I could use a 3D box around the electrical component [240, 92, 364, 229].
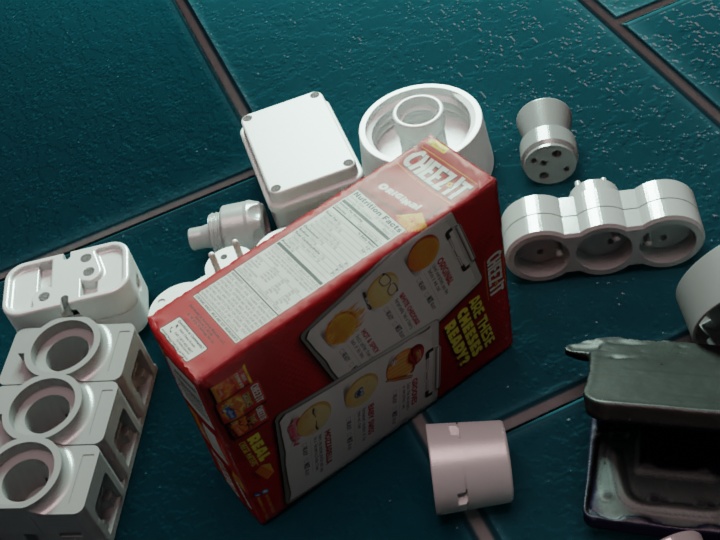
[{"bbox_3d":[-0.045,-0.083,0.867,0.078,0.057,0.113,-20,47,-5],"label":"electrical component"}]

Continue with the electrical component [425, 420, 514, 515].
[{"bbox_3d":[0.067,0.119,0.655,0.047,0.055,0.055,-7,47,2],"label":"electrical component"}]

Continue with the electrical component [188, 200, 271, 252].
[{"bbox_3d":[-0.103,-0.030,0.841,0.062,0.043,0.043,-11,46,6],"label":"electrical component"}]

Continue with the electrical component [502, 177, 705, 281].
[{"bbox_3d":[0.171,-0.040,0.777,0.138,0.052,0.073,-7,47,8],"label":"electrical component"}]

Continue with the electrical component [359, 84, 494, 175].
[{"bbox_3d":[0.050,-0.104,0.860,0.108,0.060,0.108,-7,46,7],"label":"electrical component"}]

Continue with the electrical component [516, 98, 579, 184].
[{"bbox_3d":[0.147,-0.101,0.845,0.045,0.045,0.055,-6,48,9],"label":"electrical component"}]

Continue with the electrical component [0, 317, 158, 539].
[{"bbox_3d":[-0.202,0.109,0.724,0.089,0.061,0.150,-3,47,11],"label":"electrical component"}]

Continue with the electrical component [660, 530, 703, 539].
[{"bbox_3d":[0.181,0.180,0.580,0.044,0.044,0.065,-21,52,-6],"label":"electrical component"}]

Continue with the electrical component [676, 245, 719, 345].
[{"bbox_3d":[0.251,0.014,0.679,0.099,0.099,0.064,-7,53,7],"label":"electrical component"}]

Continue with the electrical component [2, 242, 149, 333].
[{"bbox_3d":[-0.209,0.025,0.805,0.095,0.059,0.053,-13,46,1],"label":"electrical component"}]

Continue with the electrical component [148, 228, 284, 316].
[{"bbox_3d":[-0.090,0.008,0.781,0.138,0.073,0.052,-30,48,-14],"label":"electrical component"}]
